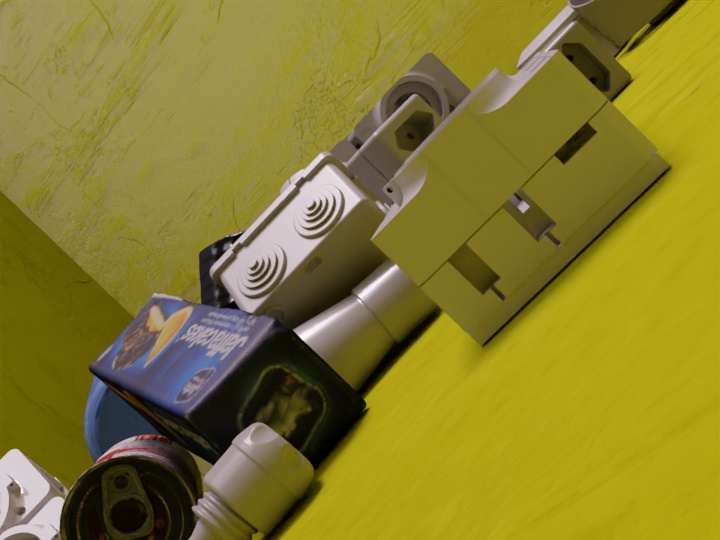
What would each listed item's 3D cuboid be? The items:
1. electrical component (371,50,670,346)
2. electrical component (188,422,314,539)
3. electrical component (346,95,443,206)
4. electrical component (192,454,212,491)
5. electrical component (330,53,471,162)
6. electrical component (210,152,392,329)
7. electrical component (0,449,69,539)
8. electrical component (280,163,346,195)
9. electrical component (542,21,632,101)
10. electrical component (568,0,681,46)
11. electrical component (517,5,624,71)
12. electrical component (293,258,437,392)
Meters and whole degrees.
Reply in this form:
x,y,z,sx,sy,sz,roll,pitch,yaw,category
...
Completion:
x,y,z,sx,sy,sz,roll,pitch,yaw,category
0.058,-0.039,0.431,0.089,0.062,0.150,-45,3,13,electrical component
-0.048,0.091,0.415,0.061,0.035,0.035,-49,4,-12,electrical component
0.032,-0.043,0.623,0.047,0.083,0.076,-48,4,-38,electrical component
-0.114,0.127,0.716,0.076,0.047,0.065,-46,3,16,electrical component
0.025,-0.068,0.853,0.186,0.105,0.060,-46,3,-6,electrical component
-0.013,0.003,0.556,0.099,0.100,0.048,-46,43,5,electrical component
-0.236,0.208,0.631,0.186,0.105,0.060,-47,-40,-14,electrical component
-0.020,-0.034,0.773,0.080,0.080,0.051,-44,45,33,electrical component
0.110,-0.099,0.647,0.083,0.047,0.075,-46,3,4,electrical component
0.195,-0.207,0.746,0.099,0.064,0.099,-46,3,3,electrical component
0.164,-0.171,0.831,0.080,0.051,0.080,-46,3,3,electrical component
0.004,0.025,0.519,0.065,0.044,0.044,-42,3,-5,electrical component
